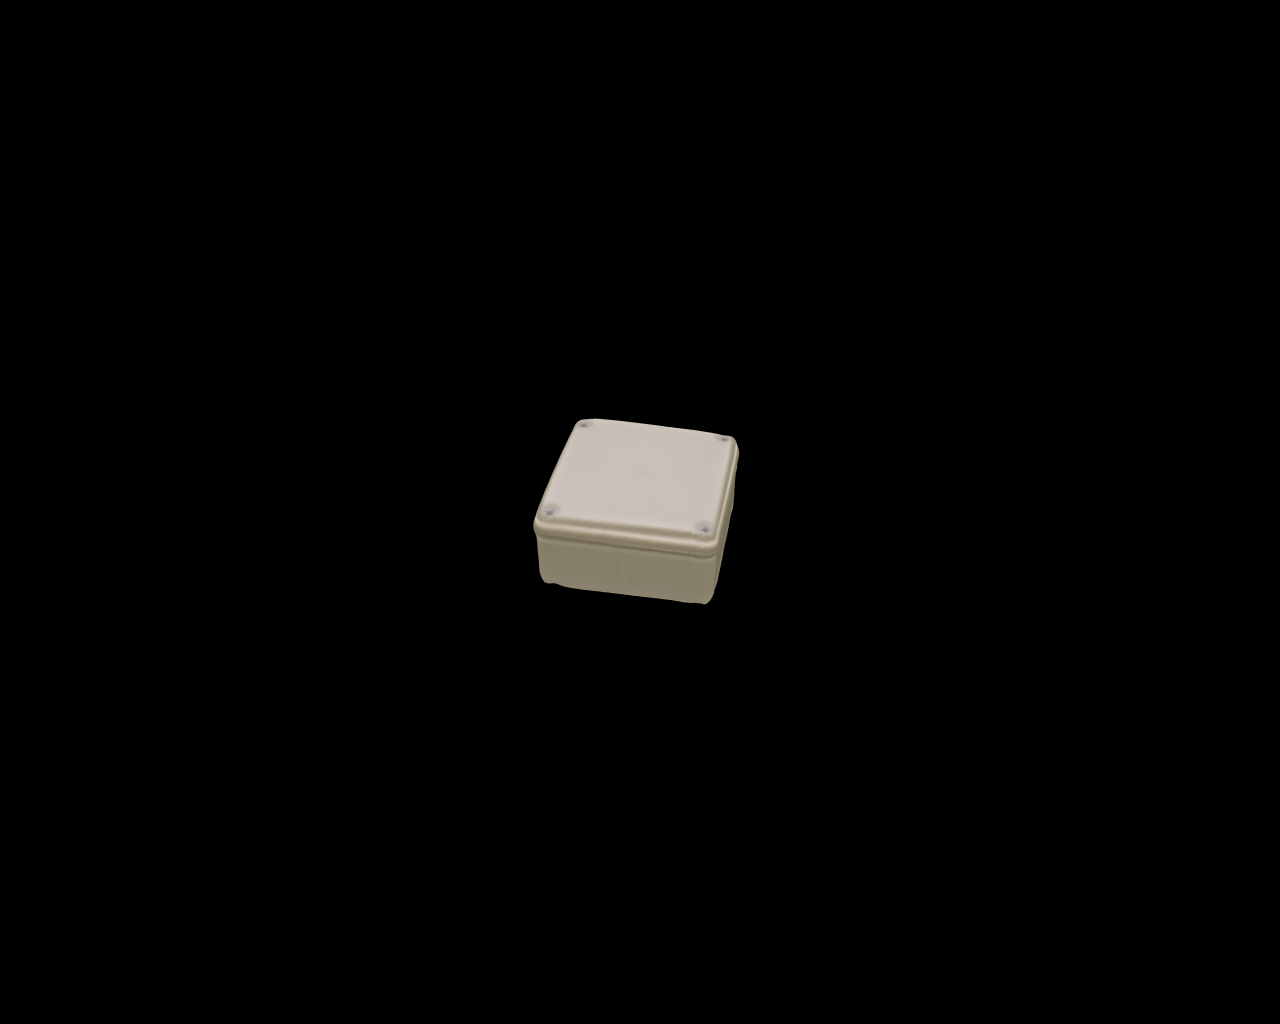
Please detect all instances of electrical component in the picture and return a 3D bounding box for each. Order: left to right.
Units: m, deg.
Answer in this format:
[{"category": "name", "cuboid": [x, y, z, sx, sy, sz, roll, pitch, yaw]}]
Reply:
[{"category": "electrical component", "cuboid": [0.001, -0.003, 0.650, 0.109, 0.056, 0.109, 7, 40, 9]}]
